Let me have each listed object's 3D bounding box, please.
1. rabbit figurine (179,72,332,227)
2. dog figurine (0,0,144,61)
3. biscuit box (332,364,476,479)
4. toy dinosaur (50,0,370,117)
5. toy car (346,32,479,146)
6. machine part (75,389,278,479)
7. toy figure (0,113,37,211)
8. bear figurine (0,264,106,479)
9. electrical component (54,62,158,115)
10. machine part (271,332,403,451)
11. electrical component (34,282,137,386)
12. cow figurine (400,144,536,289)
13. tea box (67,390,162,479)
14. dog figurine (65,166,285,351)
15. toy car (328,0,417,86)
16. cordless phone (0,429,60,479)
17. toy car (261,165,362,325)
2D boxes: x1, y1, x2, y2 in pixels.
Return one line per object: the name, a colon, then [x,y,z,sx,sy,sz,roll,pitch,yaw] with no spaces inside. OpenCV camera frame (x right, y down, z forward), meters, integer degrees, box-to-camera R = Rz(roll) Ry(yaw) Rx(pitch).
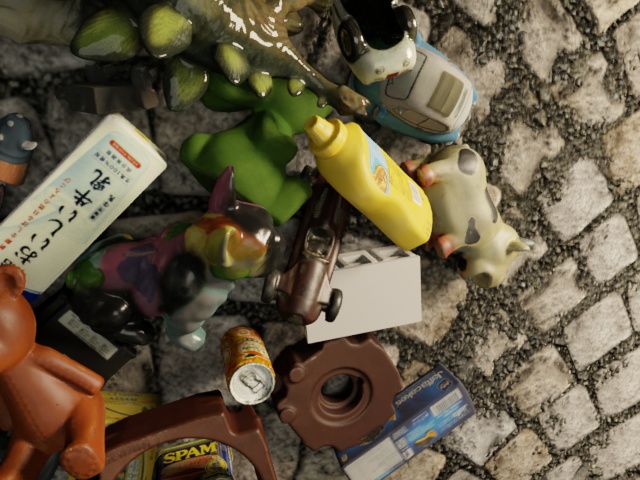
rabbit figurine: [-0.064,-0.119,0.591,0.159,0.121,0.170,38,75,-15]
dog figurine: [-0.266,-0.255,0.499,0.190,0.121,0.172,-11,112,-27]
biscuit box: [0.117,0.262,0.758,0.203,0.063,0.059,-34,111,-5]
toy dinosaur: [-0.148,-0.244,0.468,0.471,0.105,0.198,35,59,-12]
toy car: [0.116,-0.167,0.615,0.161,0.103,0.109,24,99,-18]
machine part: [-0.147,0.283,0.592,0.201,0.087,0.200,-16,98,-10]
toy figure: [-0.341,-0.061,0.545,0.064,0.058,0.154,36,89,-28]
bear figurine: [-0.292,0.134,0.513,0.120,0.132,0.195,-21,119,1]
electrical component: [-0.208,-0.153,0.536,0.078,0.102,0.045,-18,118,-44]
machine part: [0.023,0.197,0.718,0.179,0.056,0.179,-5,107,-15]
electrical component: [-0.296,0.130,0.611,0.134,0.058,0.114,-41,110,-1]
cow figurine: [0.192,-0.027,0.688,0.127,0.085,0.194,-23,106,-7]
tea box: [-0.254,0.276,0.658,0.098,0.068,0.169,11,104,-18]
dog figurine: [-0.145,0.017,0.538,0.191,0.108,0.219,14,141,-21]
toy car: [0.037,-0.257,0.562,0.073,0.056,0.201,-21,78,-8]
cordless phone: [-0.390,0.269,0.625,0.146,0.089,0.184,22,110,-20]
toy car: [-0.001,-0.002,0.613,0.089,0.053,0.202,19,68,-4]
